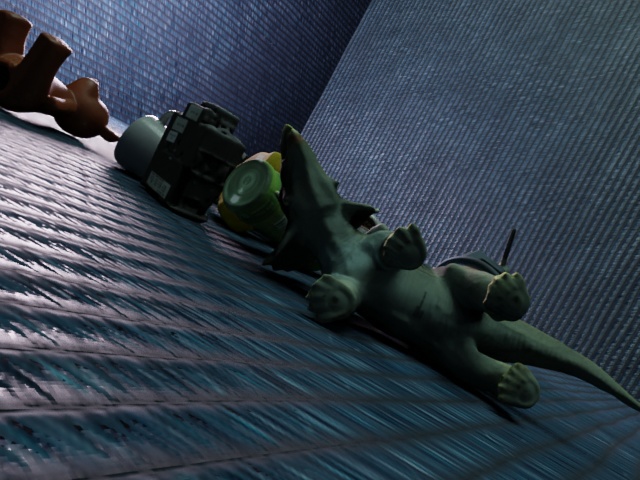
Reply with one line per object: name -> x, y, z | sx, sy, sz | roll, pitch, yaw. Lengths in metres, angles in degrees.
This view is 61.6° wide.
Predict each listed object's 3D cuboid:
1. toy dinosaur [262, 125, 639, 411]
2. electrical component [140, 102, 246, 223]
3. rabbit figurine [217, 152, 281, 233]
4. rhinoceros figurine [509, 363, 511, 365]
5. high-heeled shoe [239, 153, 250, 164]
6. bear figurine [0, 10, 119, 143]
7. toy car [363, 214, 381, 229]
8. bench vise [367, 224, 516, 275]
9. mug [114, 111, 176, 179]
toy dinosaur -> 0.098, 0.056, 0.533 | 0.405, 0.131, 0.192 | 34, 3, -8
electrical component -> -0.152, -0.101, 0.653 | 0.058, 0.134, 0.115 | 25, 7, -42
rabbit figurine -> -0.067, -0.035, 0.796 | 0.173, 0.122, 0.162 | 42, -11, -19
rhinoceros figurine -> 0.281, 0.156, 0.915 | 0.112, 0.073, 0.190 | 38, 0, -6
high-heeled shoe -> -0.144, -0.113, 0.957 | 0.145, 0.086, 0.248 | 47, -4, 9
bear figurine -> -0.369, -0.219, 0.775 | 0.120, 0.132, 0.195 | 33, 10, 20
toy car -> 0.033, -0.056, 0.997 | 0.202, 0.056, 0.073 | 27, 1, 3
bench vise -> 0.169, 0.055, 0.707 | 0.240, 0.128, 0.224 | -18, 46, -44
mug -> -0.210, -0.117, 0.748 | 0.107, 0.109, 0.081 | 41, -1, 5
